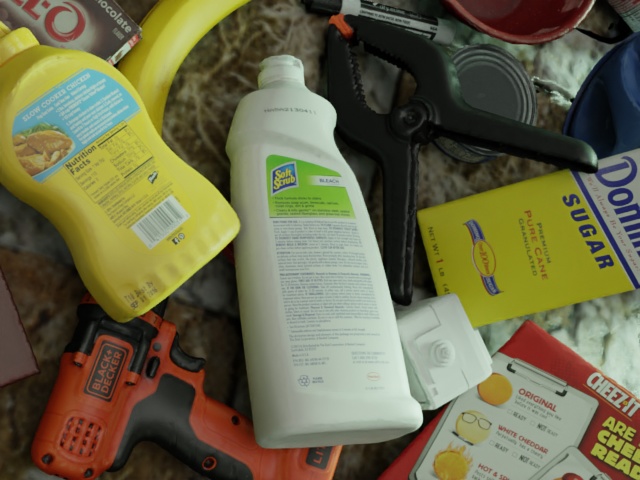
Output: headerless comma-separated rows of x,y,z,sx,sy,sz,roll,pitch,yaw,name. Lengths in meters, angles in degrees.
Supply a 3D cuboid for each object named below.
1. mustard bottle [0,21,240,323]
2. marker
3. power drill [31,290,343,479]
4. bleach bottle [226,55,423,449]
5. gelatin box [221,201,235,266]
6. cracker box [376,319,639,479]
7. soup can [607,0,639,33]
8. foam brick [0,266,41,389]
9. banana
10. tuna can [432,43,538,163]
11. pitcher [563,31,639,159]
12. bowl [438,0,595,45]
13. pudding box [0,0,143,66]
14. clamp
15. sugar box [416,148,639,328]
-0.139,-0.052,0.623,0.096,0.058,0.191,-42,98,-28,mustard bottle
0.043,-0.166,0.788,0.121,0.020,0.020,9,78,-20,marker
-0.071,0.085,0.685,0.187,0.057,0.184,24,72,-15,power drill
-0.004,0.001,0.676,0.102,0.068,0.251,2,69,-25,bleach bottle
-0.026,-0.011,0.731,0.073,0.030,0.089,47,67,-10,gelatin box
0.134,0.183,0.707,0.164,0.072,0.213,38,66,23,cracker box
0.271,-0.201,0.859,0.102,0.069,0.068,44,69,-11,soup can
-0.207,0.053,0.636,0.051,0.053,0.078,-21,91,-24,foam brick
-0.091,-0.131,0.721,0.069,0.037,0.197,34,71,-24,banana
0.118,-0.101,0.800,0.086,0.034,0.086,3,80,-21,tuna can
0.316,-0.047,0.823,0.242,0.145,0.149,28,109,-19,pitcher
0.134,-0.219,0.813,0.161,0.055,0.162,4,80,-21,bowl
-0.181,-0.139,0.668,0.090,0.039,0.113,-45,98,-2,pudding box
0.061,-0.069,0.737,0.164,0.036,0.210,-42,69,2,clamp
0.164,0.000,0.740,0.048,0.176,0.093,-9,83,-67,sugar box
